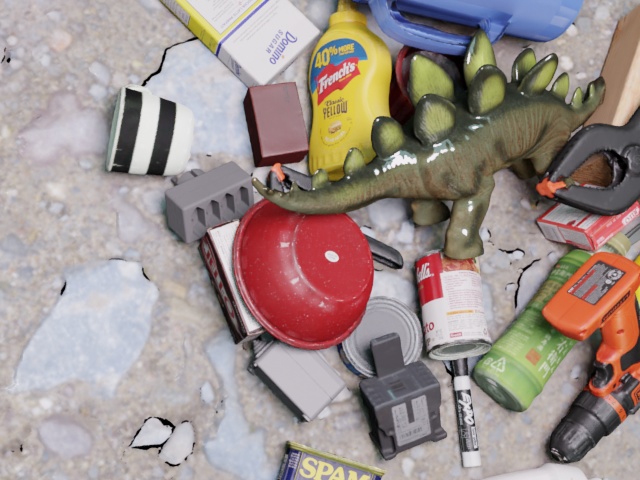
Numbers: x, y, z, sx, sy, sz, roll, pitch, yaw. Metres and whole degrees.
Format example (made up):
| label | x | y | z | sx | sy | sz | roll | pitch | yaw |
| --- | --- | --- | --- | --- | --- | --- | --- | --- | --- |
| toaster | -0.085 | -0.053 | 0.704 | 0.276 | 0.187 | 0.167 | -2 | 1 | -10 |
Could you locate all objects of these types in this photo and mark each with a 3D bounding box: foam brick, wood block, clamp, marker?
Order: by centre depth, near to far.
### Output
| label | x | y | z | sx | sy | sz | roll | pitch | yaw |
| --- | --- | --- | --- | --- | --- | --- | --- | --- | --- |
| clamp | 0.315 | -0.090 | 1.086 | 0.209 | 0.036 | 0.164 | -11 | 87 | -16 |
| clamp | -0.007 | 0.001 | 1.108 | 0.171 | 0.039 | 0.120 | 46 | 66 | 2 |
| marker | 0.151 | 0.175 | 1.112 | 0.020 | 0.020 | 0.121 | -4 | 79 | -11 |
| foam brick | -0.046 | -0.120 | 1.119 | 0.053 | 0.051 | 0.078 | -9 | 81 | -12 |
| wood block | 0.359 | -0.153 | 1.178 | 0.090 | 0.091 | 0.206 | 23 | 75 | -6 |

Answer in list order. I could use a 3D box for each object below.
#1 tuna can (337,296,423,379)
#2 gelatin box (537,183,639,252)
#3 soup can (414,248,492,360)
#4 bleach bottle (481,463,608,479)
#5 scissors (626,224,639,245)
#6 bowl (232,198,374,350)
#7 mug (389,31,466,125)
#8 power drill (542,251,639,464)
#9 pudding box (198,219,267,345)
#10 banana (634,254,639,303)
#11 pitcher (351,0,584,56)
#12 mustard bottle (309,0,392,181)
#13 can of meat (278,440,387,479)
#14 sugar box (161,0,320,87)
| label | x | y | z | sx | sy | sz | roll | pitch | yaw |
| --- | --- | --- | --- | --- | --- | --- | --- | --- | --- |
| tuna can | 0.061 | 0.102 | 1.103 | 0.086 | 0.034 | 0.086 | 2 | 79 | -10 |
| gelatin box | 0.288 | -0.025 | 1.140 | 0.073 | 0.089 | 0.030 | -37 | 112 | -15 |
| soup can | 0.137 | 0.066 | 1.097 | 0.068 | 0.068 | 0.102 | -2 | 69 | -11 |
| bleach bottle | 0.182 | 0.290 | 1.074 | 0.250 | 0.068 | 0.102 | -11 | 82 | -15 |
| scissors | 0.393 | -0.055 | 1.204 | 0.201 | 0.016 | 0.096 | -18 | 81 | -13 |
| bowl | -0.002 | 0.022 | 1.029 | 0.161 | 0.055 | 0.162 | 14 | 65 | -31 |
| mug | 0.127 | -0.159 | 1.142 | 0.117 | 0.081 | 0.093 | 29 | 75 | -3 |
| power drill | 0.281 | 0.118 | 1.078 | 0.184 | 0.057 | 0.187 | -44 | 134 | -19 |
| pudding box | -0.083 | 0.043 | 1.060 | 0.039 | 0.090 | 0.113 | -22 | 84 | -15 |
| banana | 0.411 | 0.017 | 1.185 | 0.197 | 0.037 | 0.069 | -27 | 104 | -13 |
| pitcher | 0.151 | -0.272 | 1.097 | 0.242 | 0.145 | 0.149 | 10 | 113 | -25 |
| mustard bottle | 0.031 | -0.163 | 1.122 | 0.058 | 0.096 | 0.191 | 12 | 72 | -45 |
| can of meat | 0.004 | 0.253 | 1.052 | 0.102 | 0.057 | 0.084 | 18 | 79 | -6 |
| sugar box | -0.095 | -0.249 | 1.139 | 0.176 | 0.048 | 0.093 | 46 | 75 | -3 |
